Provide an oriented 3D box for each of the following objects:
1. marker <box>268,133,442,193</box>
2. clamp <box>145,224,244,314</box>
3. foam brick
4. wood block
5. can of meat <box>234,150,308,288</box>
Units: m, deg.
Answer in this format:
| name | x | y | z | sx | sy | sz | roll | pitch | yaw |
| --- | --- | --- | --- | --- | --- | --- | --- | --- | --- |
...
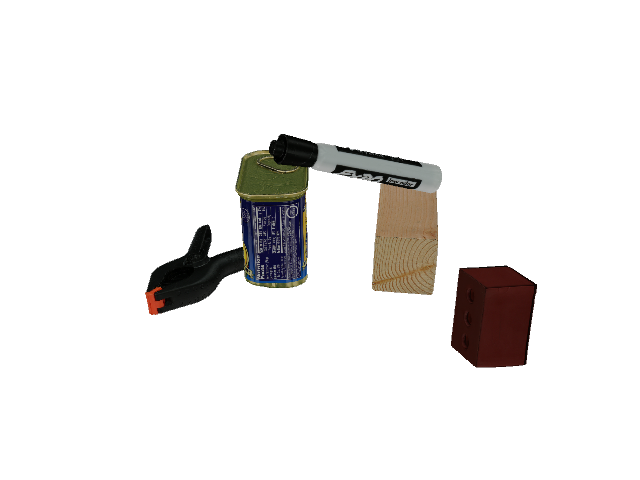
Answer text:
| name | x | y | z | sx | sy | sz | roll | pitch | yaw |
| --- | --- | --- | --- | --- | --- | --- | --- | --- | --- |
| marker | 0.023 | -0.048 | 0.672 | 0.120 | 0.020 | 0.020 | 9 | -4 | -29 |
| clamp | -0.127 | 0.032 | 1.212 | 0.120 | 0.039 | 0.171 | 0 | 31 | 30 |
| foam brick | 0.152 | 0.067 | 0.942 | 0.051 | 0.078 | 0.053 | -3 | 19 | -21 |
| wood block | 0.129 | -0.007 | 1.609 | 0.091 | 0.090 | 0.206 | 4 | 25 | 3 |
| can of meat | -0.037 | -0.019 | 0.882 | 0.057 | 0.084 | 0.102 | -1 | 25 | 1 |
